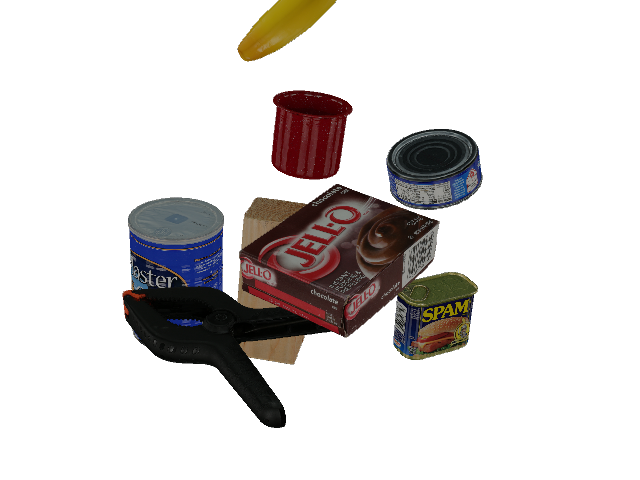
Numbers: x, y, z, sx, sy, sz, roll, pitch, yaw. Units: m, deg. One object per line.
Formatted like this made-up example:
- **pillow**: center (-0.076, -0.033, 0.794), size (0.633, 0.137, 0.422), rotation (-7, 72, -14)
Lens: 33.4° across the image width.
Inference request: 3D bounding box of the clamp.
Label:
- **clamp**: center (-0.077, 0.078, 0.936), size (0.210, 0.036, 0.164), rotation (19, 36, 27)

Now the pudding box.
- **pudding box**: center (0.014, 0.010, 0.727), size (0.090, 0.039, 0.113), rotation (23, 38, 30)

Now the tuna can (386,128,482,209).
- **tuna can**: center (0.104, -0.067, 0.977), size (0.086, 0.034, 0.086), rotation (-9, 37, 6)

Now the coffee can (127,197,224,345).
- **coffee can**: center (-0.158, 0.037, 1.174), size (0.103, 0.140, 0.103), rotation (2, 27, -1)

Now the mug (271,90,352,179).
- **mug**: center (-0.009, -0.127, 1.259), size (0.093, 0.081, 0.117), rotation (17, 26, 19)

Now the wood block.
- **wood block**: center (-0.063, 0.055, 1.484), size (0.090, 0.206, 0.090), rotation (8, 22, 5)

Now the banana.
- **banana**: center (-0.007, -0.220, 0.925), size (0.070, 0.037, 0.197), rotation (-16, 34, 39)

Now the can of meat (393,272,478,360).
- **can of meat**: center (0.141, 0.095, 1.333), size (0.101, 0.084, 0.057), rotation (-11, 30, -26)
